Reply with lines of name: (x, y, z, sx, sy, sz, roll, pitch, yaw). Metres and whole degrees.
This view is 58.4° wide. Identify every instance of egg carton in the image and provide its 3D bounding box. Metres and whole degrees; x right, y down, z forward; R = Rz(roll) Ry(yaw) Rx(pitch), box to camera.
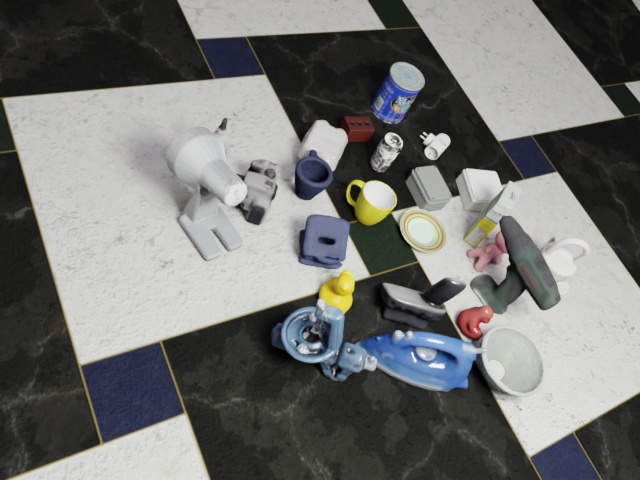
egg carton: (0.007, -0.239, 1.464, 0.107, 0.069, 0.150, 26, 54, -5)

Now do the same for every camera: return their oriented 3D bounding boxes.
camera: (-0.167, -0.128, 1.306, 0.137, 0.100, 0.143, 18, 55, -10)

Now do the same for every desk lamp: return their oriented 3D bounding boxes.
desk lamp: (-0.228, -0.100, 1.194, 0.118, 0.213, 0.203, -28, 73, -33)

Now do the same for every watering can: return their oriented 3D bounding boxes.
watering can: (0.593, 0.063, 1.434, 0.101, 0.194, 0.173, 3, 59, -20)

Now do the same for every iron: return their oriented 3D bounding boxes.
iron: (0.216, 0.231, 1.209, 0.259, 0.141, 0.118, 15, 55, -12)

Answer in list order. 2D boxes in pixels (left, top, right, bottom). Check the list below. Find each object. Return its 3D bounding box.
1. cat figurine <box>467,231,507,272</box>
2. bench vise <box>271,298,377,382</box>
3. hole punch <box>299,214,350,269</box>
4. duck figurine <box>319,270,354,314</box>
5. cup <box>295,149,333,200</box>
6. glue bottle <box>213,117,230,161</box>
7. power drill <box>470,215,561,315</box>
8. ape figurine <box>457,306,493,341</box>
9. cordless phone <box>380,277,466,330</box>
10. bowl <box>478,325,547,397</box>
cat figurine: (0.455, 0.015, 1.456, 0.128, 0.117, 0.067, -19, 68, -30)
bench vise: (0.024, 0.182, 1.115, 0.208, 0.219, 0.121, 11, 56, -15)
hole punch: (0.012, 0.005, 1.301, 0.109, 0.091, 0.101, 9, 57, -16)
duck figurine: (0.044, 0.112, 1.249, 0.077, 0.086, 0.104, 24, 54, -6)
cup: (-0.026, -0.151, 1.380, 0.092, 0.095, 0.117, 7, 57, -18)
glue bottle: (-0.230, -0.214, 1.289, 0.037, 0.173, 0.078, 40, 54, 6)
power drill: (0.453, 0.080, 1.357, 0.076, 0.208, 0.229, -24, 71, -32)
ape figurine: (0.368, 0.183, 1.331, 0.076, 0.092, 0.078, 38, 54, 4)
cordless phone: (0.225, 0.114, 1.260, 0.148, 0.185, 0.094, 14, 56, -13)
bowl: (0.423, 0.282, 1.302, 0.168, 0.074, 0.167, 10, 57, -16)
